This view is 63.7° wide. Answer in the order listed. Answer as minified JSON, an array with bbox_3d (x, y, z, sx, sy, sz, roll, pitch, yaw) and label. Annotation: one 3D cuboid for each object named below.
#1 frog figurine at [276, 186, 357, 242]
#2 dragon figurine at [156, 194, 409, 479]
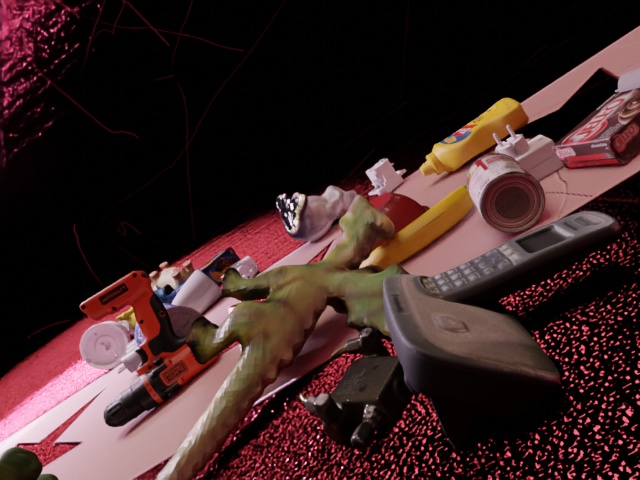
[{"bbox_3d":[0.003,-0.056,1.105,0.159,0.124,0.135,0,-19,-31],"label":"frog figurine"},{"bbox_3d":[-0.005,0.086,0.559,0.241,0.120,0.420,-20,30,28],"label":"dragon figurine"}]
